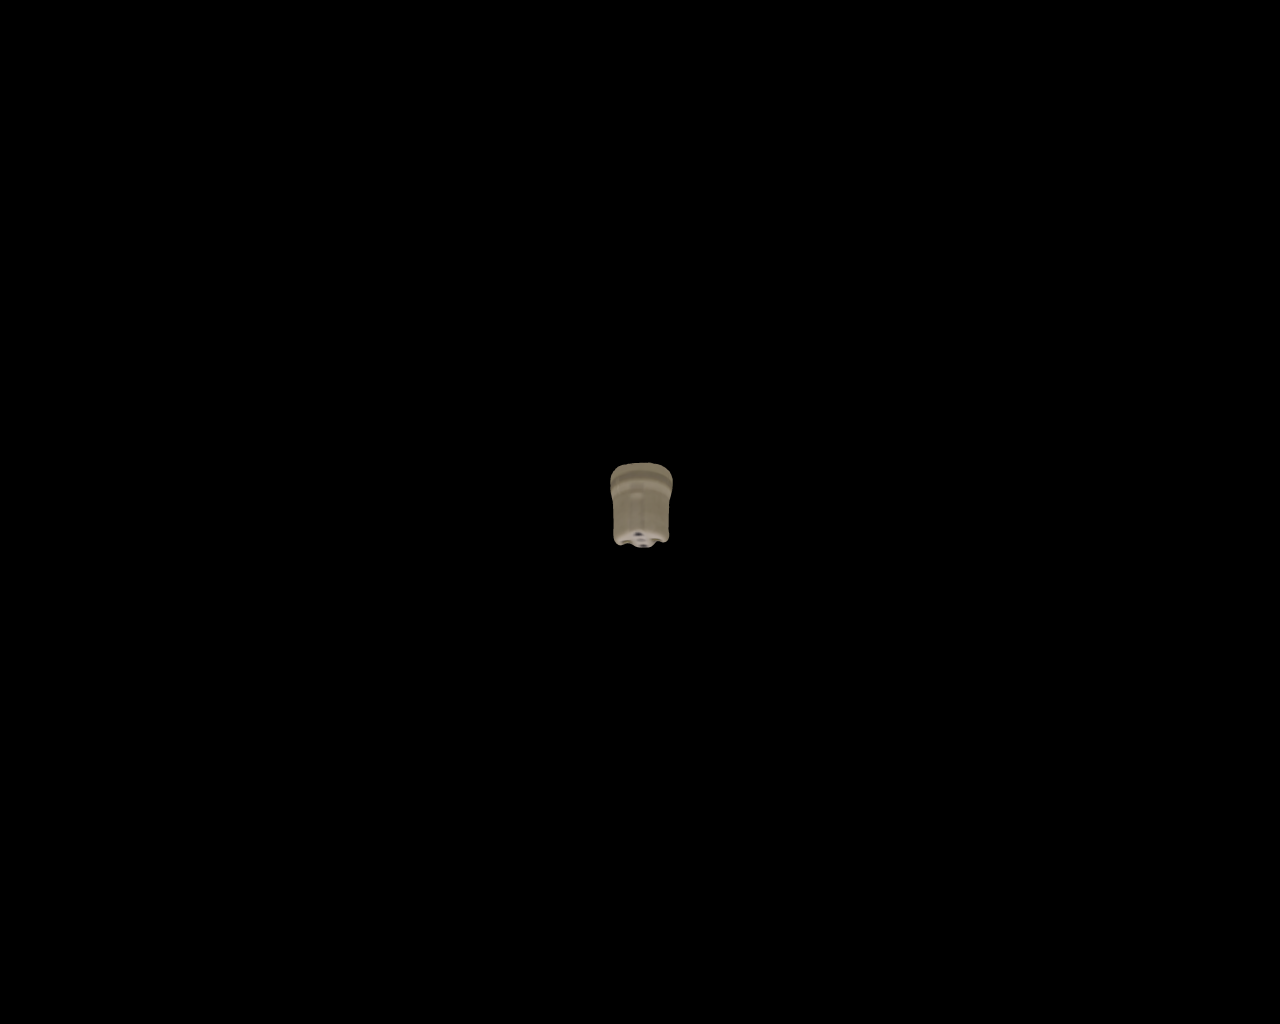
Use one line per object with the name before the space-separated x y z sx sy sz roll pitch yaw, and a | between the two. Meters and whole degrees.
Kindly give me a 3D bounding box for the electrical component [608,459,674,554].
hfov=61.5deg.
electrical component | 0.001 -0.003 0.650 0.040 0.046 0.040 0 -27 0
